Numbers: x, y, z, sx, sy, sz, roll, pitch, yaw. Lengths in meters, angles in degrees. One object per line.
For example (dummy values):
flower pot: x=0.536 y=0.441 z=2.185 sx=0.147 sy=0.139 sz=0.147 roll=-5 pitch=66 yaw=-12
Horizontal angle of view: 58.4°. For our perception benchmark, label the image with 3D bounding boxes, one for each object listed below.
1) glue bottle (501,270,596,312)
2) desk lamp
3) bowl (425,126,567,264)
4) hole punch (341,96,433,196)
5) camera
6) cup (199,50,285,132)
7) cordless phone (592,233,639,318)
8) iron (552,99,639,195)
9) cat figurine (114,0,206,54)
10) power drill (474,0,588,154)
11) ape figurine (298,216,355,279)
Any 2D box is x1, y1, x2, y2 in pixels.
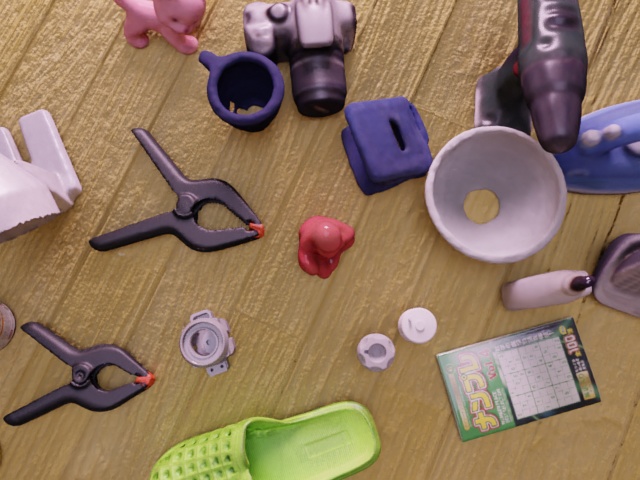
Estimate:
glue bottle: x=0.263 y=0.053 z=0.637 sx=0.078 sy=0.173 sz=0.037 roll=-12 pitch=81 yaw=-2
desk lamp: x=-0.359 y=-0.073 z=0.632 sx=0.118 sy=0.213 sz=0.203 roll=-25 pitch=82 yaw=-4
bowl: x=0.206 y=-0.050 z=0.703 sx=0.167 sy=0.075 sz=0.167 roll=0 pitch=81 yaw=0
hole punch: x=0.084 y=-0.123 z=0.705 sx=0.101 sy=0.091 sz=0.108 roll=-20 pitch=82 yaw=-3
camera: x=-0.021 y=-0.229 z=0.716 sx=0.143 sy=0.101 sz=0.137 roll=-6 pitch=81 yaw=-1
cup: x=-0.098 y=-0.179 z=0.711 sx=0.117 sy=0.095 sz=0.092 roll=38 pitch=83 yaw=5
cordless phone: x=0.407 y=0.040 z=0.634 sx=0.147 sy=0.185 sz=0.094 roll=15 pitch=81 yaw=2
iron: x=0.376 y=-0.122 z=0.682 sx=0.258 sy=0.141 sz=0.118 roll=-12 pitch=81 yaw=-2
cat figurine: x=-0.194 y=-0.292 z=0.716 sx=0.127 sy=0.118 sz=0.067 roll=5 pitch=81 yaw=1
power drill: x=0.241 y=-0.182 z=0.656 sx=0.075 sy=0.208 sz=0.230 roll=3 pitch=81 yaw=1
ape figurine: x=0.006 y=0.002 z=0.684 sx=0.078 sy=0.092 sz=0.076 roll=-21 pitch=82 yaw=-3
